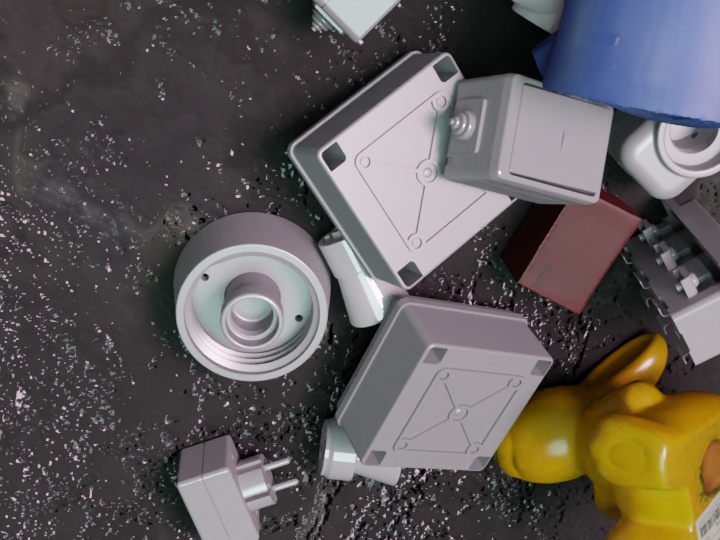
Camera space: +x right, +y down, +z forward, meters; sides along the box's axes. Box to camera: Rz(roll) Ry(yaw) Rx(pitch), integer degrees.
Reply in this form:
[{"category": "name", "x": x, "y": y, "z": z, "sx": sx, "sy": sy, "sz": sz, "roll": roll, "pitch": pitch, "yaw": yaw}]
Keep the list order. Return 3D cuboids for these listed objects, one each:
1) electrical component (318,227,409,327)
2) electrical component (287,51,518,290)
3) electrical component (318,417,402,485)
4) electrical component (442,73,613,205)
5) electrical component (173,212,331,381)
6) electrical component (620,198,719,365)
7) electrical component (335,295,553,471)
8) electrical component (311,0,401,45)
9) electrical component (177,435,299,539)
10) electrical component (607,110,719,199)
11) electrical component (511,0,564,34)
[{"category": "electrical component", "x": 0.000, "y": 0.000, "z": 0.722, "sx": 0.044, "sy": 0.044, "sz": 0.065, "roll": -25, "pitch": 108, "yaw": 5}, {"category": "electrical component", "x": 0.030, "y": -0.063, "z": 0.670, "sx": 0.109, "sy": 0.056, "sz": 0.108, "roll": -39, "pitch": 113, "yaw": -14}, {"category": "electrical component", "x": 0.000, "y": 0.130, "z": 0.774, "sx": 0.055, "sy": 0.045, "sz": 0.045, "roll": 7, "pitch": 112, "yaw": -8}, {"category": "electrical component", "x": 0.097, "y": -0.077, "z": 0.633, "sx": 0.096, "sy": 0.061, "sz": 0.061, "roll": 11, "pitch": 88, "yaw": -32}, {"category": "electrical component", "x": -0.071, "y": 0.022, "z": 0.713, "sx": 0.108, "sy": 0.060, "sz": 0.108, "roll": -2, "pitch": 113, "yaw": -5}, {"category": "electrical component", "x": 0.218, "y": 0.007, "z": 0.701, "sx": 0.063, "sy": 0.121, "sz": 0.078, "roll": -28, "pitch": 112, "yaw": 9}, {"category": "electrical component", "x": 0.056, "y": 0.079, "z": 0.727, "sx": 0.109, "sy": 0.056, "sz": 0.108, "roll": 9, "pitch": 122, "yaw": -32}, {"category": "electrical component", "x": -0.001, "y": -0.182, "z": 0.633, "sx": 0.096, "sy": 0.061, "sz": 0.061, "roll": -43, "pitch": 110, "yaw": 12}, {"category": "electrical component", "x": -0.084, "y": 0.156, "z": 0.776, "sx": 0.077, "sy": 0.047, "sz": 0.065, "roll": -18, "pitch": 113, "yaw": 2}, {"category": "electrical component", "x": 0.209, "y": -0.095, "z": 0.691, "sx": 0.095, "sy": 0.059, "sz": 0.054, "roll": -44, "pitch": 110, "yaw": 13}, {"category": "electrical component", "x": 0.132, "y": -0.171, "z": 0.654, "sx": 0.095, "sy": 0.053, "sz": 0.059, "roll": 26, "pitch": 108, "yaw": -15}]
